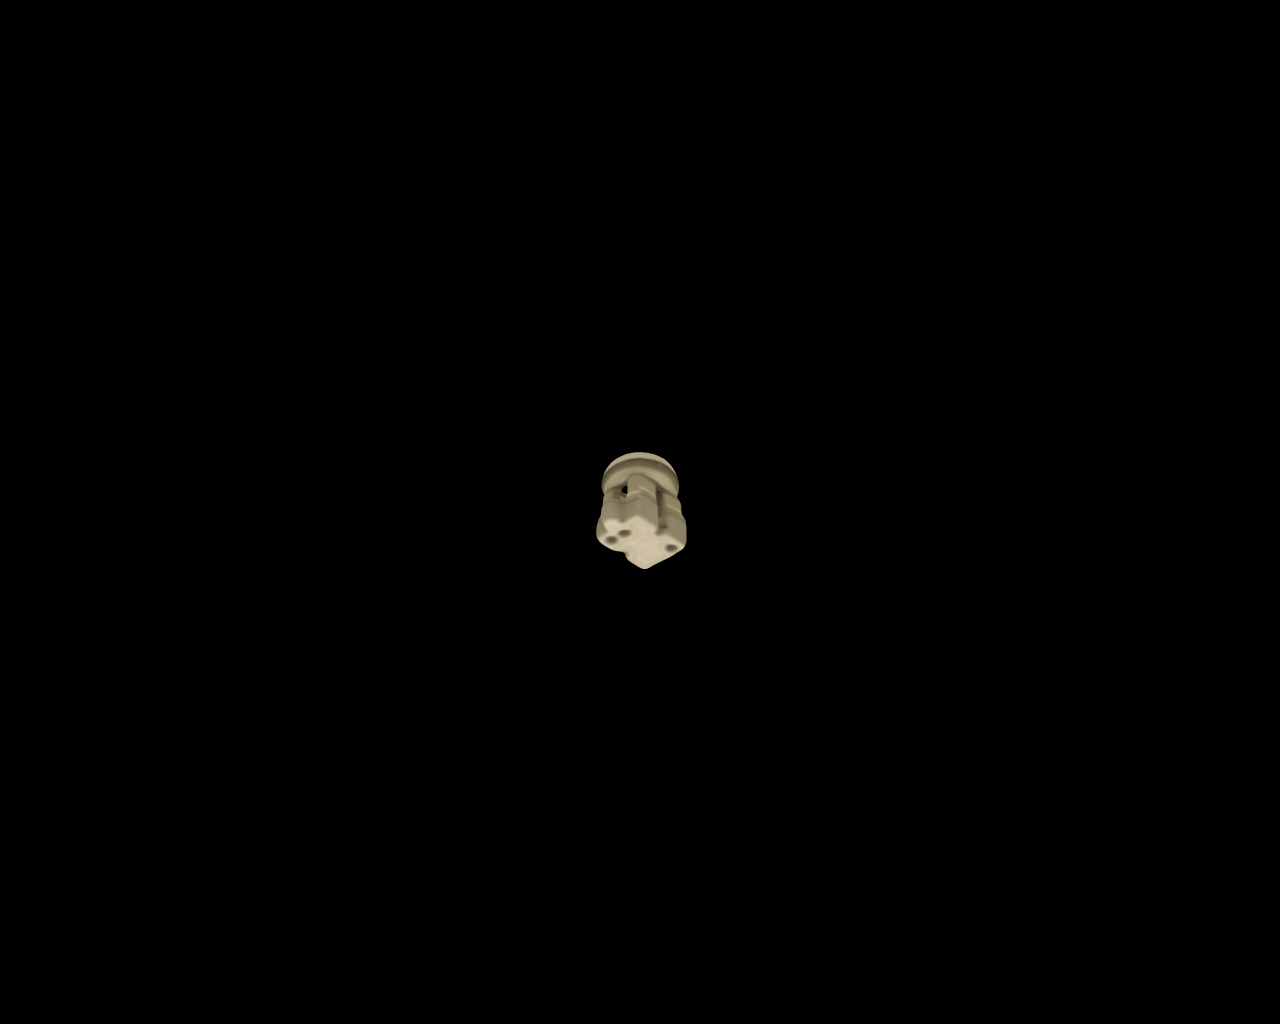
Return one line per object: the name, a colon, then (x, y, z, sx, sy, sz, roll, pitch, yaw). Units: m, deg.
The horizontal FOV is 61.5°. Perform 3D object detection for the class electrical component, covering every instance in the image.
electrical component: (0.001, -0.003, 0.650, 0.048, 0.055, 0.066, -30, -49, 31)
